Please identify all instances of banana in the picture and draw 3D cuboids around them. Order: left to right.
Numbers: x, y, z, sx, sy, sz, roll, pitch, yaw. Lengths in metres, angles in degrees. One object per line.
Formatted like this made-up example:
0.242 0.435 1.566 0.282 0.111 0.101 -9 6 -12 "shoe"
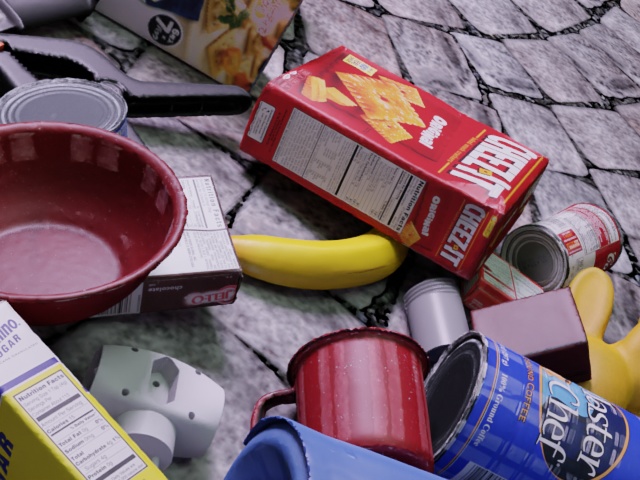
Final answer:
0.010 0.010 0.813 0.070 0.037 0.197 36 31 32 "banana"

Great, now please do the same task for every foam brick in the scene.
0.153 0.077 0.780 0.078 0.053 0.051 -14 48 6 "foam brick"

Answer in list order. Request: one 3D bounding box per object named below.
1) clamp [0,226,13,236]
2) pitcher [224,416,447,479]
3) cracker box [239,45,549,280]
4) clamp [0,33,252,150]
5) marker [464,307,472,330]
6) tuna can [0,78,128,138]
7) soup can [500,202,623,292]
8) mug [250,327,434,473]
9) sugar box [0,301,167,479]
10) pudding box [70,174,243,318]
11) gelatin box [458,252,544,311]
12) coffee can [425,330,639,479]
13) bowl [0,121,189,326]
-0.263 -0.031 0.643 0.171 0.039 0.120 -11 56 -42 "clamp"
0.061 0.195 0.565 0.242 0.145 0.149 21 62 -23 "pitcher"
0.066 -0.073 0.877 0.214 0.072 0.164 30 29 12 "cracker box"
-0.157 -0.090 0.789 0.209 0.036 0.164 20 45 -14 "clamp"
0.125 0.082 0.832 0.020 0.020 0.121 -9 55 -43 "marker"
-0.171 -0.073 0.710 0.086 0.034 0.086 3 37 -2 "tuna can"
0.213 0.009 0.941 0.102 0.069 0.068 -18 61 -46 "soup can"
0.015 0.115 0.663 0.117 0.093 0.081 -4 49 0 "mug"
-0.127 0.124 0.527 0.176 0.093 0.048 42 39 11 "sugar box"
-0.115 0.002 0.697 0.113 0.039 0.090 -3 48 -21 "pudding box"
0.148 0.045 0.861 0.073 0.030 0.089 35 20 -7 "gelatin box"
0.141 0.137 0.712 0.140 0.103 0.102 28 37 -9 "coffee can"
-0.159 -0.002 0.614 0.162 0.055 0.162 6 39 -5 "bowl"
